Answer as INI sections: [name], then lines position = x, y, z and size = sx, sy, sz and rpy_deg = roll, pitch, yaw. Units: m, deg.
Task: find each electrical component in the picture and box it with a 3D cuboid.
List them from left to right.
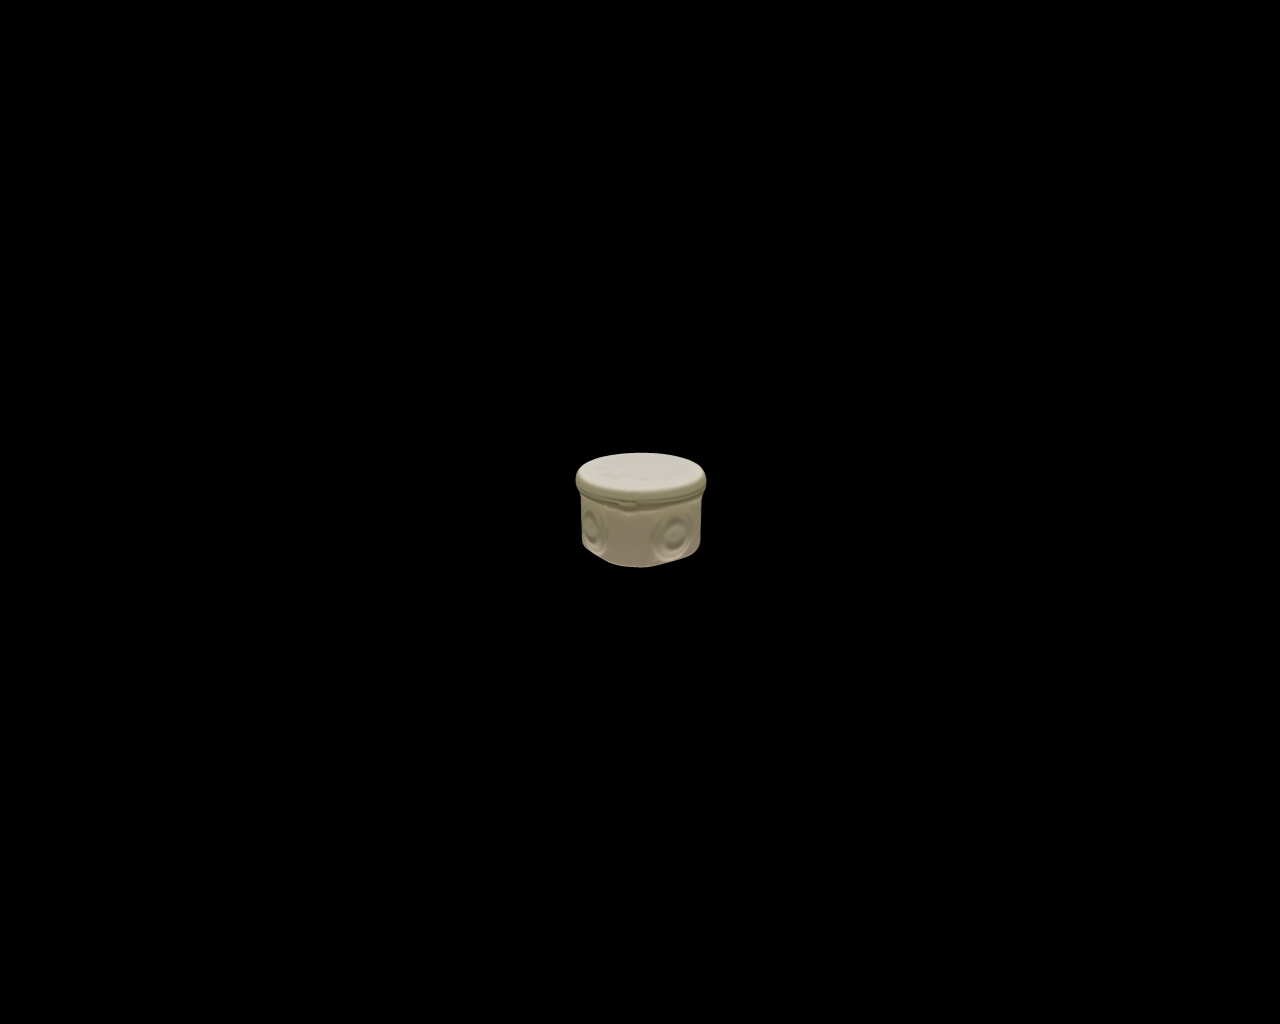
[electrical component]
position = 0.001, -0.003, 0.650
size = 0.080, 0.051, 0.080
rpy_deg = 0, 19, 0
